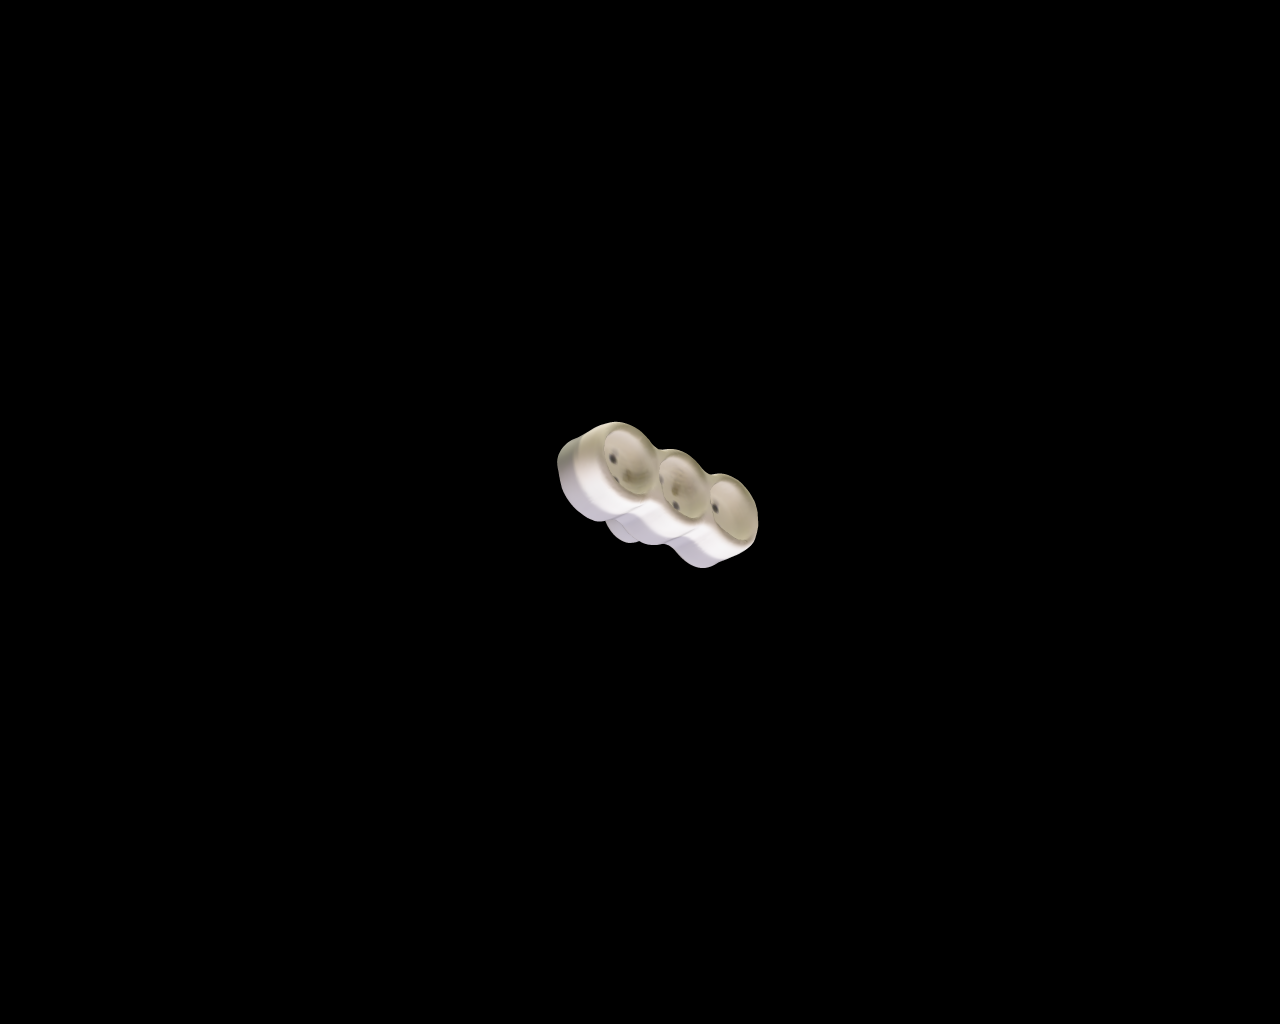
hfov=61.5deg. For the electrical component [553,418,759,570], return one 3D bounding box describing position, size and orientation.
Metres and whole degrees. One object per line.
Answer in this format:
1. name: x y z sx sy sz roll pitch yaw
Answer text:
1. electrical component: 0.001 -0.003 0.650 0.138 0.052 0.073 25 -37 -38
